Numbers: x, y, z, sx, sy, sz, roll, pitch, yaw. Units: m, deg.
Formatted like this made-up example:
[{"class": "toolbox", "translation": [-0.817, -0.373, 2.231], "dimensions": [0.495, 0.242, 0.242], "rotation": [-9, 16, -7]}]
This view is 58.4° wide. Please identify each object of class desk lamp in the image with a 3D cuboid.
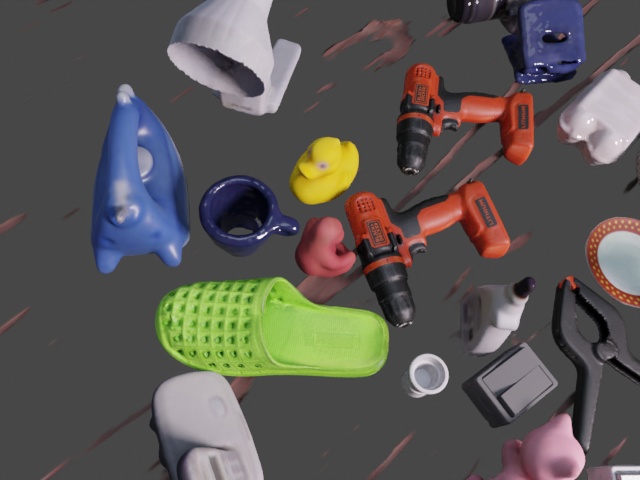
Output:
[{"class": "desk lamp", "translation": [-0.099, -0.254, 0.731], "dimensions": [0.118, 0.213, 0.203], "rotation": [18, 66, 2]}]

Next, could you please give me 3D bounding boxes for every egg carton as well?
[{"class": "egg carton", "translation": [0.420, -0.179, 0.835], "dimensions": [0.107, 0.069, 0.150], "rotation": [42, 69, 12]}]

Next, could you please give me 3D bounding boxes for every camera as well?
[{"class": "camera", "translation": [0.268, -0.402, 0.897], "dimensions": [0.137, 0.101, 0.143], "rotation": [-15, 69, -12]}]

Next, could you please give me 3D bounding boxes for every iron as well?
[{"class": "iron", "translation": [-0.227, -0.097, 0.689], "dimensions": [0.119, 0.141, 0.258], "rotation": [-6, 68, -9]}]

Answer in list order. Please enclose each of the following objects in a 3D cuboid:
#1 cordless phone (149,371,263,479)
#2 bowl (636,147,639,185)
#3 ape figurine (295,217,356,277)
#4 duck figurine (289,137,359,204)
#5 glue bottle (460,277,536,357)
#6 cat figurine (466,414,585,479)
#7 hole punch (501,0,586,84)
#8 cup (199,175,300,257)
[{"class": "cordless phone", "translation": [-0.115, 0.193, 0.552], "dimensions": [0.094, 0.185, 0.147], "rotation": [-23, 71, -15]}, {"class": "bowl", "translation": [0.512, -0.088, 0.802], "dimensions": [0.167, 0.075, 0.167], "rotation": [2, 66, -5]}, {"class": "ape figurine", "translation": [0.006, 0.002, 0.699], "dimensions": [0.076, 0.092, 0.077], "rotation": [-19, 70, -13]}, {"class": "duck figurine", "translation": [0.008, -0.103, 0.748], "dimensions": [0.105, 0.086, 0.077], "rotation": [-37, 75, -19]}, {"class": "glue bottle", "translation": [0.201, 0.077, 0.643], "dimensions": [0.037, 0.173, 0.078], "rotation": [7, 66, -3]}, {"class": "cat figurine", "translation": [0.225, 0.246, 0.603], "dimensions": [0.128, 0.118, 0.067], "rotation": [-38, 75, -19]}, {"class": "hole punch", "translation": [0.347, -0.300, 0.867], "dimensions": [0.109, 0.091, 0.101], "rotation": [-8, 68, -9]}, {"class": "cup", "translation": [-0.083, -0.016, 0.695], "dimensions": [0.117, 0.095, 0.092], "rotation": [14, 66, 0]}]
